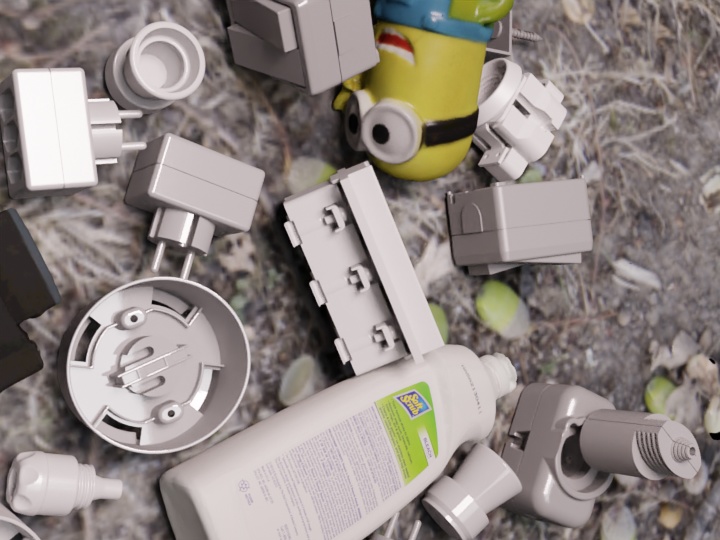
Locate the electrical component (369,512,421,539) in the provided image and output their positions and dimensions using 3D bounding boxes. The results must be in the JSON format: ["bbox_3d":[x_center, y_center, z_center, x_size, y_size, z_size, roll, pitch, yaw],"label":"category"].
[{"bbox_3d":[0.017,0.196,0.699,0.077,0.043,0.079,30,73,-25],"label":"electrical component"}]

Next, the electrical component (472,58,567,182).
[{"bbox_3d":[0.102,-0.111,0.757,0.057,0.058,0.078,39,70,-25],"label":"electrical component"}]

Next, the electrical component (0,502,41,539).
[{"bbox_3d":[-0.217,0.167,0.569,0.099,0.064,0.099,-5,97,-42],"label":"electrical component"}]

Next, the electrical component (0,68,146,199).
[{"bbox_3d":[-0.159,-0.078,0.610,0.077,0.047,0.065,-7,91,-30],"label":"electrical component"}]

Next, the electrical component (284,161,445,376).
[{"bbox_3d":[0.000,0.000,0.684,0.063,0.078,0.121,-22,100,1],"label":"electrical component"}]

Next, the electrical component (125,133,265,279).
[{"bbox_3d":[-0.104,-0.032,0.640,0.066,0.047,0.076,20,78,-27],"label":"electrical component"}]

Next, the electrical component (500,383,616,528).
[{"bbox_3d":[0.142,0.131,0.765,0.054,0.059,0.095,27,75,-26],"label":"electrical component"}]

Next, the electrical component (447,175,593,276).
[{"bbox_3d":[0.118,-0.031,0.758,0.096,0.062,0.061,-7,91,-30],"label":"electrical component"}]

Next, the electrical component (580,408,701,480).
[{"bbox_3d":[0.189,0.116,0.710,0.043,0.081,0.043,2,86,-30],"label":"electrical component"}]

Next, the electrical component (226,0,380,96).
[{"bbox_3d":[-0.044,-0.153,0.658,0.061,0.096,0.061,-31,132,-27],"label":"electrical component"}]

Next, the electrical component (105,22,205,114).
[{"bbox_3d":[-0.121,-0.117,0.629,0.045,0.055,0.045,2,86,-30],"label":"electrical component"}]

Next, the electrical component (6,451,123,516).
[{"bbox_3d":[-0.164,0.121,0.604,0.061,0.035,0.035,12,81,-31],"label":"electrical component"}]

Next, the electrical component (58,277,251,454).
[{"bbox_3d":[-0.120,0.054,0.615,0.099,0.064,0.099,2,86,-30],"label":"electrical component"}]

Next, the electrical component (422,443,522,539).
[{"bbox_3d":[0.075,0.152,0.731,0.055,0.045,0.045,-41,107,-15],"label":"electrical component"}]
